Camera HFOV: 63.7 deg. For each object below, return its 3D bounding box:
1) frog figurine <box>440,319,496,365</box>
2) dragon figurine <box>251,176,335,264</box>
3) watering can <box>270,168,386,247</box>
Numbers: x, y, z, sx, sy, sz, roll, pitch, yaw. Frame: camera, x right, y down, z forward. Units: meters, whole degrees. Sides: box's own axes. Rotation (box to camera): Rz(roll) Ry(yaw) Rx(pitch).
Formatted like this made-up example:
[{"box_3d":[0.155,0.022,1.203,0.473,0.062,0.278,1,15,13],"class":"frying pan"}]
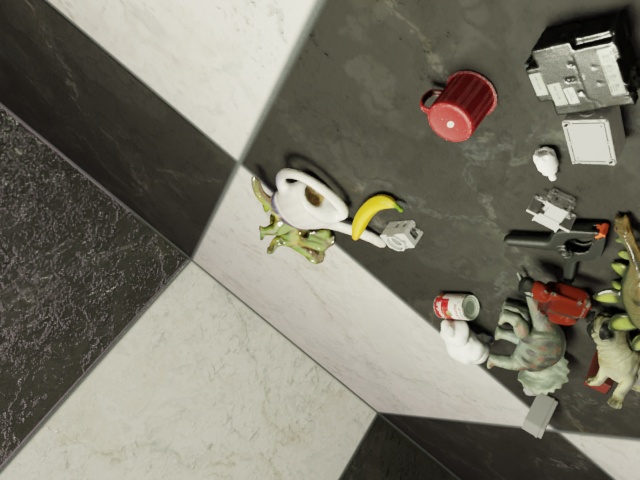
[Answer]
[{"box_3d":[0.387,0.280,1.410,0.158,0.121,0.139,14,-160,-48],"class":"frog figurine"},{"box_3d":[-0.067,-0.040,1.587,0.243,0.125,0.401,10,150,15],"class":"dragon figurine"},{"box_3d":[0.004,-0.070,1.399,0.344,0.106,0.223,39,154,-22],"class":"watering can"}]
